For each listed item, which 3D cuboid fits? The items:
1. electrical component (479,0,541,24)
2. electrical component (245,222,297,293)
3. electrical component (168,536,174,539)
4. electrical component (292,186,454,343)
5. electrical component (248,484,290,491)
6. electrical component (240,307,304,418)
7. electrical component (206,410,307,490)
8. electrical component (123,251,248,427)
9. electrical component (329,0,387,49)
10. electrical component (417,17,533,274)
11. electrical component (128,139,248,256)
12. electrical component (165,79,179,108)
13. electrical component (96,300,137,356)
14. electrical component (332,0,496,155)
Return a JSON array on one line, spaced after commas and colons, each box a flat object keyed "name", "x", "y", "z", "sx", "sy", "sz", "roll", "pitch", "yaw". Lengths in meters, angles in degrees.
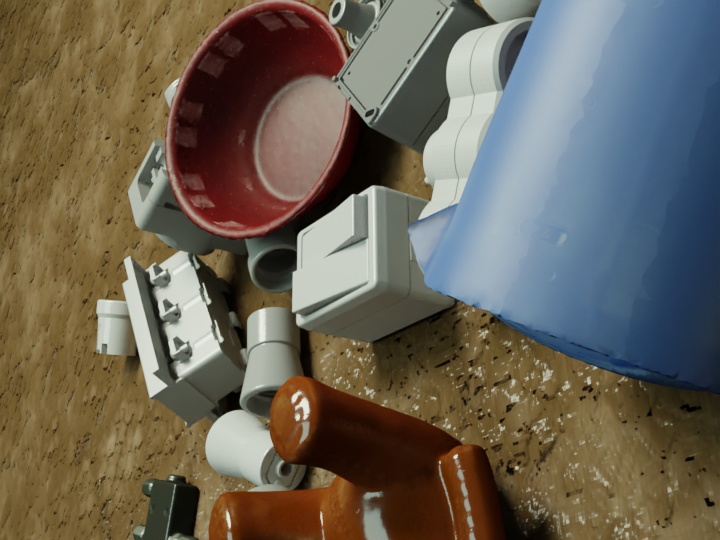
[{"name": "electrical component", "x": 0.092, "y": -0.154, "z": 0.547, "sx": 0.055, "sy": 0.045, "sz": 0.045, "roll": -24, "pitch": 58, "yaw": 50}, {"name": "electrical component", "x": -0.058, "y": -0.013, "z": 0.728, "sx": 0.040, "sy": 0.040, "sz": 0.046, "roll": -58, "pitch": 31, "yaw": 25}, {"name": "electrical component", "x": -0.126, "y": 0.216, "z": 0.710, "sx": 0.064, "sy": 0.081, "sz": 0.042, "roll": 30, "pitch": 107, "yaw": 27}, {"name": "electrical component", "x": 0.000, "y": 0.000, "z": 0.612, "sx": 0.096, "sy": 0.061, "sz": 0.061, "roll": -29, "pitch": 55, "yaw": 49}, {"name": "electrical component", "x": -0.075, "y": 0.192, "z": 0.659, "sx": 0.074, "sy": 0.052, "sz": 0.138, "roll": 38, "pitch": 109, "yaw": 55}, {"name": "electrical component", "x": -0.055, "y": 0.057, "z": 0.694, "sx": 0.044, "sy": 0.044, "sz": 0.065, "roll": -42, "pitch": 41, "yaw": 41}, {"name": "electrical component", "x": -0.064, "y": 0.118, "z": 0.684, "sx": 0.065, "sy": 0.044, "sz": 0.044, "roll": 12, "pitch": 88, "yaw": 53}, {"name": "electrical component", "x": -0.124, "y": 0.043, "z": 0.776, "sx": 0.063, "sy": 0.078, "sz": 0.121, "roll": -34, "pitch": 44, "yaw": 7}, {"name": "electrical component", "x": 0.012, "y": -0.147, "z": 0.651, "sx": 0.043, "sy": 0.062, "sz": 0.043, "roll": -28, "pitch": 55, "yaw": 50}, {"name": "electrical component", "x": 0.058, "y": -0.057, "z": 0.553, "sx": 0.074, "sy": 0.052, "sz": 0.138, "roll": 3, "pitch": 80, "yaw": 57}, {"name": "electrical component", "x": -0.118, "y": -0.049, "z": 0.785, "sx": 0.055, "sy": 0.089, "sz": 0.050, "roll": -56, "pitch": 37, "yaw": 28}, {"name": "electrical component", "x": -0.135, "y": -0.135, "z": 0.888, "sx": 0.043, "sy": 0.043, "sz": 0.081, "roll": -58, "pitch": 36, "yaw": 25}, {"name": "electrical component", "x": -0.210, "y": 0.050, "z": 0.937, "sx": 0.040, "sy": 0.040, "sz": 0.046, "roll": -1, "pitch": 83, "yaw": 57}, {"name": "electrical component", "x": 0.042, "y": -0.119, "z": 0.601, "sx": 0.096, "sy": 0.061, "sz": 0.061, "roll": -54, "pitch": 38, "yaw": 17}]
